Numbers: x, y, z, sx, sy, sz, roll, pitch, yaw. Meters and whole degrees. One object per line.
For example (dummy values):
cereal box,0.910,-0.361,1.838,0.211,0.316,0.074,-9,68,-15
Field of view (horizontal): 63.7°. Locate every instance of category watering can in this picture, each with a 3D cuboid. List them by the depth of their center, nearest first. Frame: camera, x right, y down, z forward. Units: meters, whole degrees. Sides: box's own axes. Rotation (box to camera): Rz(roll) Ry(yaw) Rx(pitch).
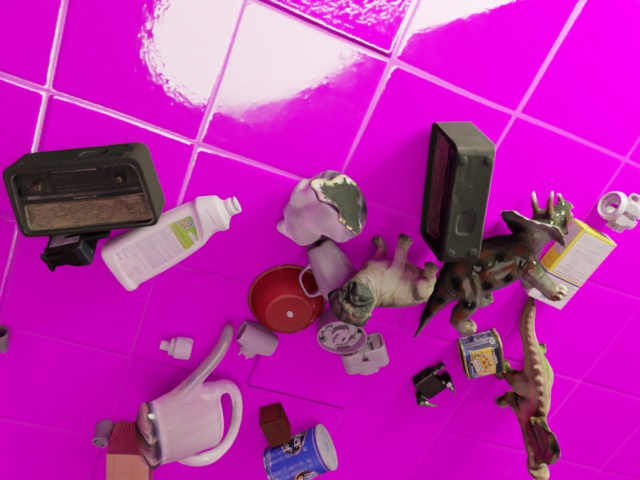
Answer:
watering can,-0.268,0.340,1.064,0.225,0.105,0.342,-11,116,-30

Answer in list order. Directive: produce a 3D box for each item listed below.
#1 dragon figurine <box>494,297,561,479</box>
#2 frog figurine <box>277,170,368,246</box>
dragon figurine,0.459,0.345,1.080,0.122,0.248,0.402,-8,120,4
frog figurine,0.003,-0.047,0.924,0.136,0.125,0.157,34,145,-15
